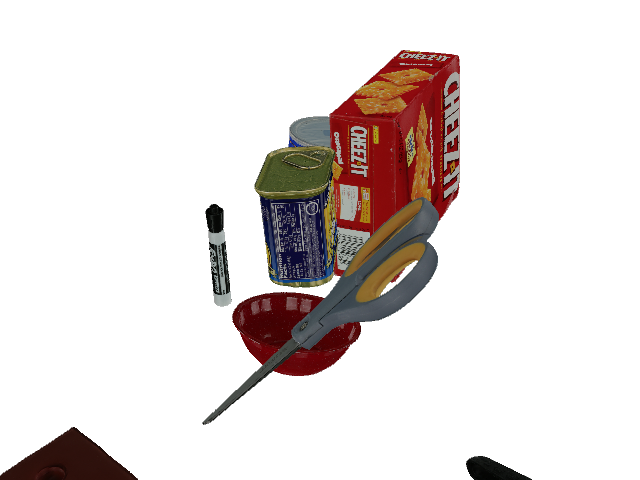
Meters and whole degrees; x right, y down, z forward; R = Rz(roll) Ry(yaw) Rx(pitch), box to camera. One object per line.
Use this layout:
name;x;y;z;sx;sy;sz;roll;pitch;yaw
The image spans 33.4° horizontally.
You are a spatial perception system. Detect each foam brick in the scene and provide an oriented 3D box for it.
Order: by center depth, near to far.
foam brick;-0.104;0.133;0.478;0.078;0.051;0.052;28;46;35

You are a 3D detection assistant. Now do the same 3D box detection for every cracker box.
cracker box;0.079;-0.078;1.045;0.072;0.164;0.213;8;28;21

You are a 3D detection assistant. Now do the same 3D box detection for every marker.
marker;-0.108;0.016;1.133;0.020;0.121;0.020;-2;32;1

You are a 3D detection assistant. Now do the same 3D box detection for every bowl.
bowl;-0.032;0.124;1.339;0.162;0.055;0.162;5;23;-2

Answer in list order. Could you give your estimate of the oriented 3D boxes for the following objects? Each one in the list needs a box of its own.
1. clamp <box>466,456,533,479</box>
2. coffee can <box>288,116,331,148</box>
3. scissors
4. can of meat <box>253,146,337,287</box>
clamp;0.200;0.240;0.848;0.210;0.036;0.164;0;33;24
coffee can;0.006;-0.069;1.310;0.102;0.140;0.103;6;27;-3
scissors;0.002;0.055;0.638;0.016;0.202;0.096;41;3;-19
can of meat;-0.016;-0.020;0.861;0.057;0.084;0.102;-2;24;7
